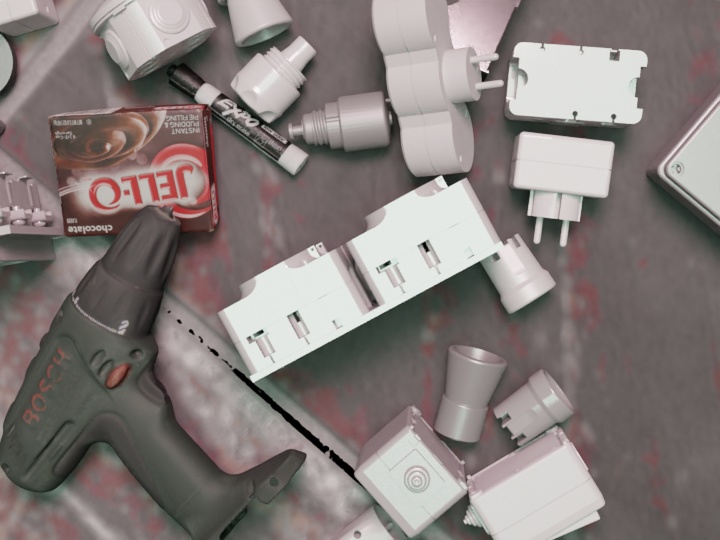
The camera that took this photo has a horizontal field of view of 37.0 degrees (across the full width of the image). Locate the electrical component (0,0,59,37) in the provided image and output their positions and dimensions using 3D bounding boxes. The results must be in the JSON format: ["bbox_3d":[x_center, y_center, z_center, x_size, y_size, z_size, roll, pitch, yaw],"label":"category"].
[{"bbox_3d":[-0.236,-0.222,0.778,0.076,0.047,0.083,-15,93,4],"label":"electrical component"}]

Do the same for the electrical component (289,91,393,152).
[{"bbox_3d":[-0.012,-0.105,0.776,0.078,0.040,0.040,-7,93,4],"label":"electrical component"}]

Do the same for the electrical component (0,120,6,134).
[{"bbox_3d":[-0.311,-0.099,0.784,0.096,0.061,0.061,31,95,1],"label":"electrical component"}]

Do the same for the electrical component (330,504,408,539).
[{"bbox_3d":[0.007,0.227,0.794,0.077,0.044,0.079,-41,90,5],"label":"electrical component"}]

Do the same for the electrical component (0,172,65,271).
[{"bbox_3d":[-0.262,-0.033,0.755,0.079,0.121,0.063,-11,90,4],"label":"electrical component"}]

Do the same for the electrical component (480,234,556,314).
[{"bbox_3d":[0.112,0.002,0.776,0.040,0.040,0.046,-33,86,5],"label":"electrical component"}]

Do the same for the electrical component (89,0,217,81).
[{"bbox_3d":[-0.146,-0.174,0.761,0.080,0.080,0.051,-30,97,5],"label":"electrical component"}]

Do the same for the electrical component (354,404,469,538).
[{"bbox_3d":[0.034,0.144,0.761,0.061,0.096,0.061,-42,90,5],"label":"electrical component"}]

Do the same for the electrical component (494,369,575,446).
[{"bbox_3d":[0.126,0.101,0.782,0.046,0.040,0.040,-38,91,11],"label":"electrical component"}]

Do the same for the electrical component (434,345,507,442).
[{"bbox_3d":[0.078,0.092,0.784,0.044,0.044,0.065,15,99,2],"label":"electrical component"}]

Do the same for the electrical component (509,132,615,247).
[{"bbox_3d":[0.140,-0.055,0.766,0.066,0.047,0.076,7,94,3],"label":"electrical component"}]

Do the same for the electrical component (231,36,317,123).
[{"bbox_3d":[-0.059,-0.140,0.775,0.043,0.043,0.062,45,93,0],"label":"electrical component"}]

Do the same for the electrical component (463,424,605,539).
[{"bbox_3d":[0.121,0.165,0.774,0.096,0.061,0.061,-32,91,5],"label":"electrical component"}]

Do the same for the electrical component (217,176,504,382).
[{"bbox_3d":[0.000,0.000,0.749,0.186,0.105,0.060,-28,92,5],"label":"electrical component"}]

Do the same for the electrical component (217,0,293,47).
[{"bbox_3d":[-0.079,-0.194,0.772,0.045,0.045,0.055,-23,92,5],"label":"electrical component"}]

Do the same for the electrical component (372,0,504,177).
[{"bbox_3d":[0.061,-0.132,0.738,0.074,0.052,0.138,-4,117,23],"label":"electrical component"}]

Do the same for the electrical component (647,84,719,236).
[{"bbox_3d":[0.279,-0.076,0.752,0.109,0.056,0.108,40,95,0],"label":"electrical component"}]

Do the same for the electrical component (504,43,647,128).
[{"bbox_3d":[0.149,-0.128,0.757,0.089,0.055,0.050,5,94,3],"label":"electrical component"}]
